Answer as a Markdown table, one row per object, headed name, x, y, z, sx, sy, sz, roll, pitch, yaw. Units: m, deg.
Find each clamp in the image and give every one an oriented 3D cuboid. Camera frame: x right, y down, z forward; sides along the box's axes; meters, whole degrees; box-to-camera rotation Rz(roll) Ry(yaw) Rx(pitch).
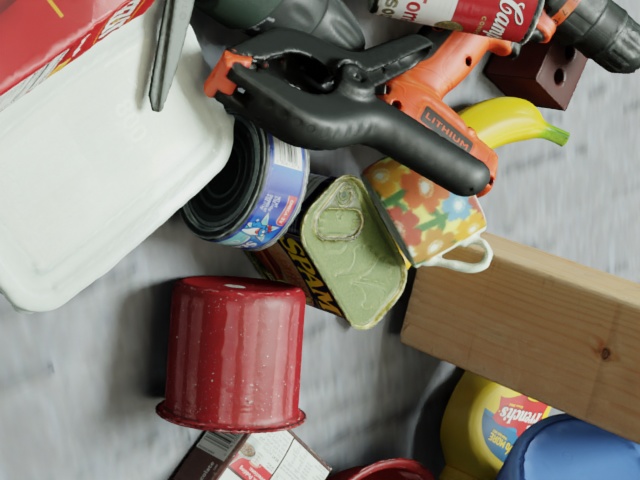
| name | x | y | z | sx | sy | sz | roll | pitch | yaw |
| --- | --- | --- | --- | --- | --- | --- | --- | --- | --- |
| clamp | 0.015 | -0.089 | 0.611 | 0.171 | 0.120 | 0.039 | 15 | 131 | -28 |

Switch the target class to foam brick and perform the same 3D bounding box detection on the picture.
| name | x | y | z | sx | sy | sz | roll | pitch | yaw |
| --- | --- | --- | --- | --- | --- | --- | --- | --- | --- |
| foam brick | 0.173 | -0.147 | 0.827 | 0.052 | 0.051 | 0.078 | 32 | 79 | -43 |

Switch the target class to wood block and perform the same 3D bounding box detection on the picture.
| name | x | y | z | sx | sy | sz | roll | pitch | yaw |
| --- | --- | --- | --- | --- | --- | --- | --- | --- | --- |
| wood block | 0.172 | 0.065 | 0.764 | 0.090 | 0.206 | 0.091 | 0 | 108 | -53 |

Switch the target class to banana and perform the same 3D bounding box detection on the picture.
| name | x | y | z | sx | sy | sz | roll | pitch | yaw |
| --- | --- | --- | --- | --- | --- | --- | --- | --- | --- |
| banana | 0.102 | -0.053 | 0.782 | 0.197 | 0.070 | 0.037 | -37 | 166 | -23 |

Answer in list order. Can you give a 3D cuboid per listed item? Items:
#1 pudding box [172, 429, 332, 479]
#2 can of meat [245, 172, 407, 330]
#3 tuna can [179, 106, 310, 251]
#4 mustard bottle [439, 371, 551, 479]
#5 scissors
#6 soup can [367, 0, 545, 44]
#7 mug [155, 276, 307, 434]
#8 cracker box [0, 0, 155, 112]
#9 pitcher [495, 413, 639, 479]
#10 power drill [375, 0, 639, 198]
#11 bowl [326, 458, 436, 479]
| name | x | y | z | sx | sy | sz | roll | pitch | yaw |
| --- | --- | --- | --- | --- | --- | --- | --- | --- | --- |
| pudding box | -0.054 | 0.172 | 0.712 | 0.113 | 0.039 | 0.090 | -53 | 131 | -17 |
| can of meat | -0.005 | 0.001 | 0.679 | 0.057 | 0.084 | 0.102 | -48 | 129 | -23 |
| tuna can | -0.047 | -0.038 | 0.628 | 0.033 | 0.086 | 0.086 | 13 | 92 | -43 |
| mustard bottle | 0.149 | 0.137 | 0.876 | 0.096 | 0.058 | 0.191 | 38 | 76 | -40 |
| scissors | -0.073 | -0.173 | 0.528 | 0.096 | 0.016 | 0.202 | 27 | 87 | -38 |
| soup can | 0.086 | -0.167 | 0.673 | 0.102 | 0.068 | 0.068 | 10 | 95 | -5 |
| mug | -0.048 | 0.066 | 0.662 | 0.117 | 0.093 | 0.081 | -11 | 106 | -74 |
| cracker box | -0.192 | -0.116 | 0.444 | 0.213 | 0.072 | 0.164 | -42 | 102 | -26 |
| pitcher | 0.166 | 0.239 | 0.808 | 0.243 | 0.145 | 0.149 | 93 | 16 | -51 |
| power drill | 0.128 | -0.125 | 0.747 | 0.184 | 0.057 | 0.187 | 35 | 75 | -11 |
| bowl | 0.021 | 0.229 | 0.784 | 0.161 | 0.055 | 0.162 | -13 | 110 | -40 |
